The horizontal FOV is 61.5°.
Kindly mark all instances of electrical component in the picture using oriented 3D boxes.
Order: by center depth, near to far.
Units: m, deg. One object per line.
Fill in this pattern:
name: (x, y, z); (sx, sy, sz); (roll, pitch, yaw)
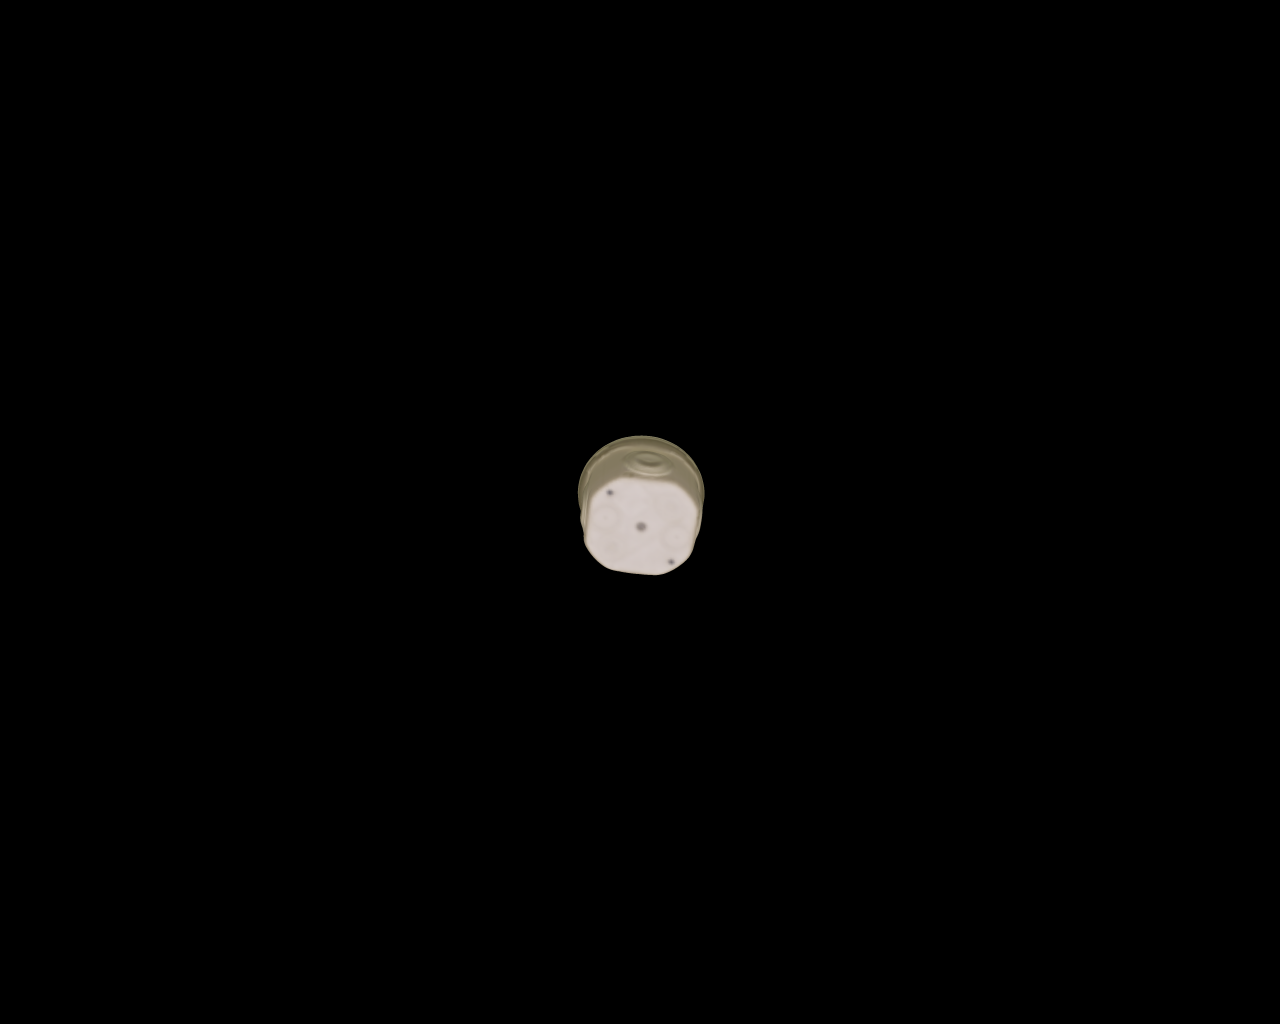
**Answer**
electrical component: (0.001, -0.003, 0.650); (0.080, 0.080, 0.051); (0, 27, 0)
